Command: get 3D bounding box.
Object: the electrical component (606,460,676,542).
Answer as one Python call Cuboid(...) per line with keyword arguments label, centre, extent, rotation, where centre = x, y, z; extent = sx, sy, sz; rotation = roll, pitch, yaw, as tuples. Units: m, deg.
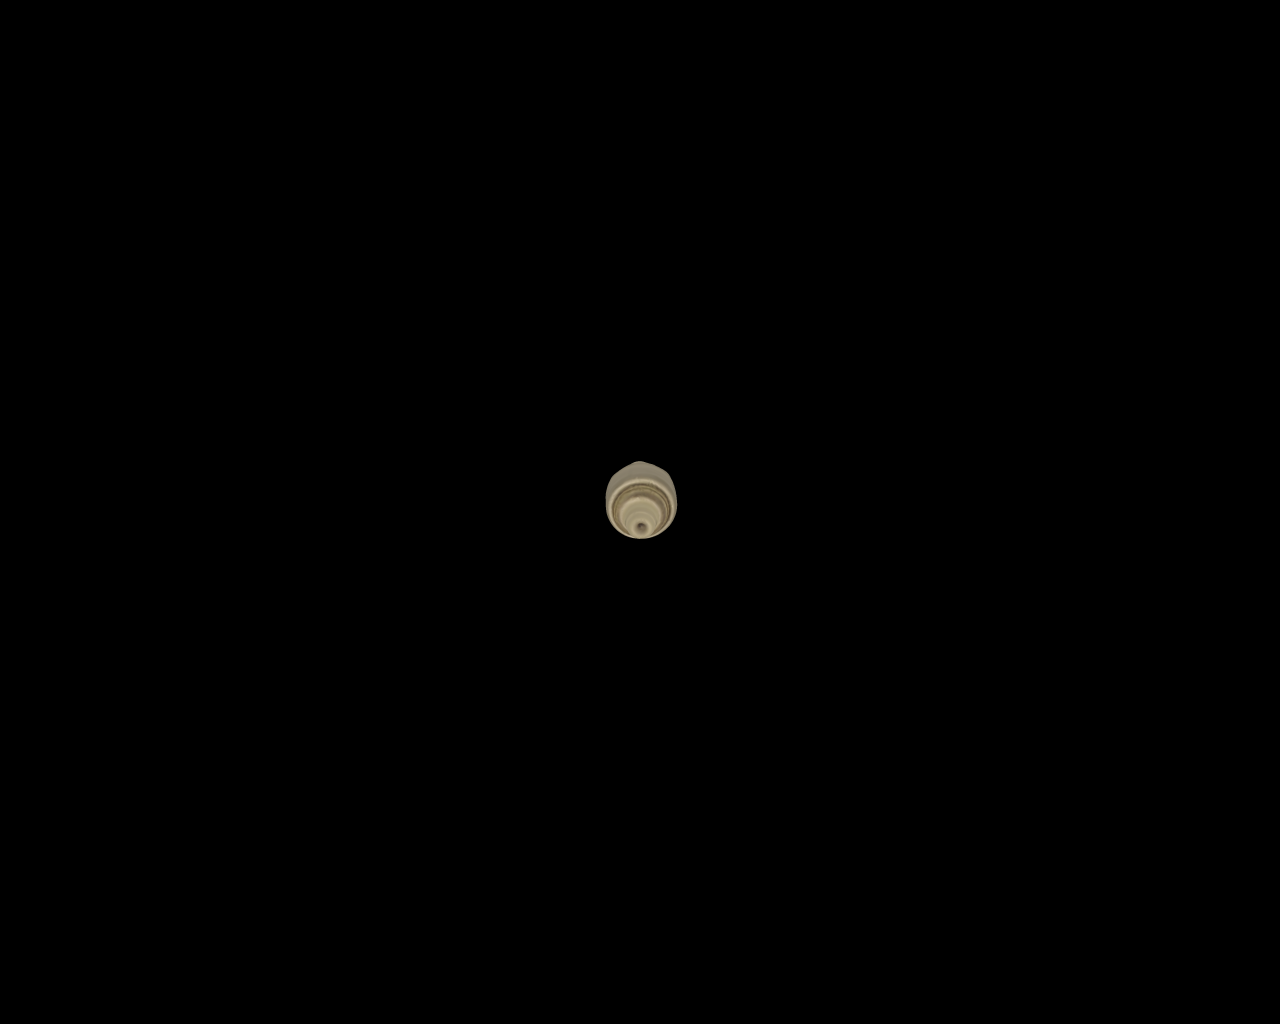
Cuboid(label="electrical component", centre=(0.001, -0.003, 0.650), extent=(0.043, 0.043, 0.062), rotation=(0, 24, 0))
